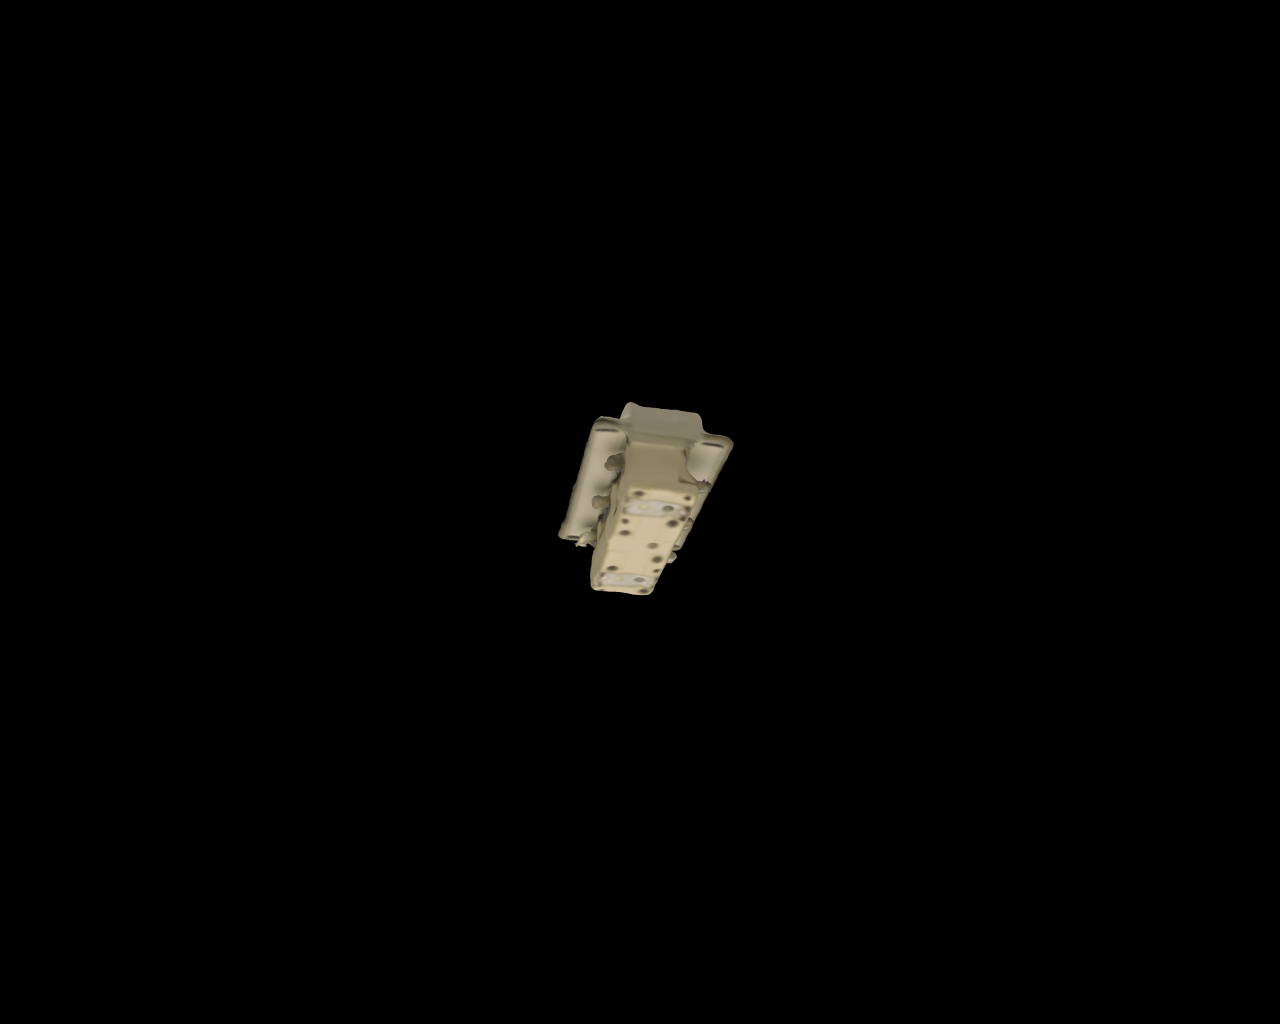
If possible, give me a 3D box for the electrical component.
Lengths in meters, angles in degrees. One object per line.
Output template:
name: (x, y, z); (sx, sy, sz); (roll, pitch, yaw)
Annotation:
electrical component: (0.001, -0.003, 0.650); (0.079, 0.063, 0.121); (8, -35, -11)
